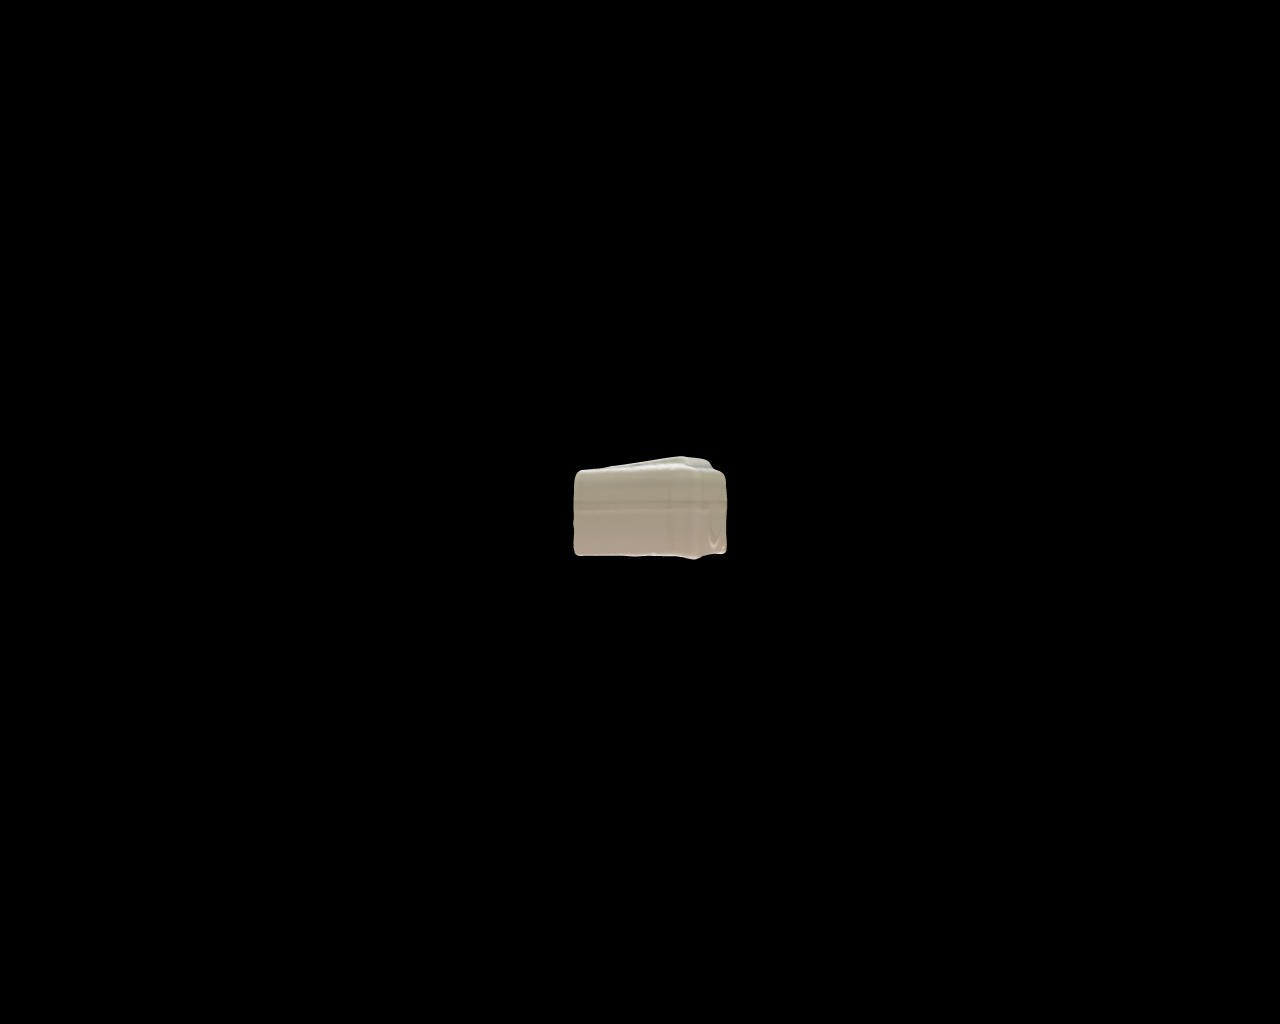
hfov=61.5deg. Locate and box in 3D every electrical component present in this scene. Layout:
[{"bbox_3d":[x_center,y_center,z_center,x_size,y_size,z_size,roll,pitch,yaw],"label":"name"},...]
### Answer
[{"bbox_3d":[0.001,-0.003,0.650,0.096,0.061,0.062,0,0,21],"label":"electrical component"}]
